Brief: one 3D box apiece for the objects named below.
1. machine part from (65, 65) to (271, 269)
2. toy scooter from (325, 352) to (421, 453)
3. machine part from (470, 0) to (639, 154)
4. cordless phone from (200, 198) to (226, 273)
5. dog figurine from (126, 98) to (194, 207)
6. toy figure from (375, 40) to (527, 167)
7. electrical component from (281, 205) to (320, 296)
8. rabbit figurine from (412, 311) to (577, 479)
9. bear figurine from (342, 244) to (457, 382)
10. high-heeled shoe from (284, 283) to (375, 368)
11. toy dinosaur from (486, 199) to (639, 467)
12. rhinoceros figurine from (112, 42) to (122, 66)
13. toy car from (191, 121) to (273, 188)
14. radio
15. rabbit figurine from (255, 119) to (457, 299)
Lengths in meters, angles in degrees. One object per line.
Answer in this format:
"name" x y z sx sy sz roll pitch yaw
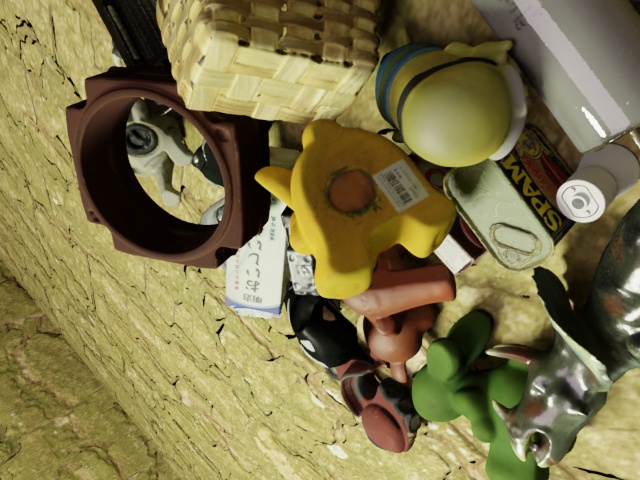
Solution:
"machine part" -0.159 -0.077 0.574 0.201 0.087 0.201 9 120 16
"toy scooter" 0.083 0.209 0.755 0.184 0.075 0.135 51 144 14
"machine part" 0.165 -0.148 0.367 0.243 0.079 0.079 55 145 0
"cordless phone" -0.067 -0.016 0.750 0.184 0.089 0.146 -27 97 38
"dog figurine" -0.247 -0.162 0.769 0.191 0.121 0.172 -102 31 -44
"toy figure" 0.088 -0.109 0.423 0.082 0.089 0.180 64 178 -32
"electrical component" -0.001 -0.002 0.624 0.058 0.134 0.114 0 122 16
"rabbit figurine" 0.165 0.168 0.583 0.170 0.121 0.159 -3 109 46
"bear figurine" 0.096 0.074 0.613 0.132 0.120 0.195 -22 137 13
"high-heeled shoe" -0.024 0.092 0.699 0.145 0.086 0.249 36 177 -39
"toy dinosaur" 0.264 0.021 0.366 0.192 0.131 0.404 38 135 21
"rhinoceros figurine" -0.214 -0.242 0.743 0.190 0.073 0.112 39 152 18
"toy car" -0.118 -0.133 0.720 0.073 0.056 0.201 37 145 -3
"radio" -0.177 -0.262 0.615 0.131 0.073 0.229 -31 83 29
"rabbit figurine" 0.014 -0.018 0.472 0.162 0.122 0.173 47 169 16
